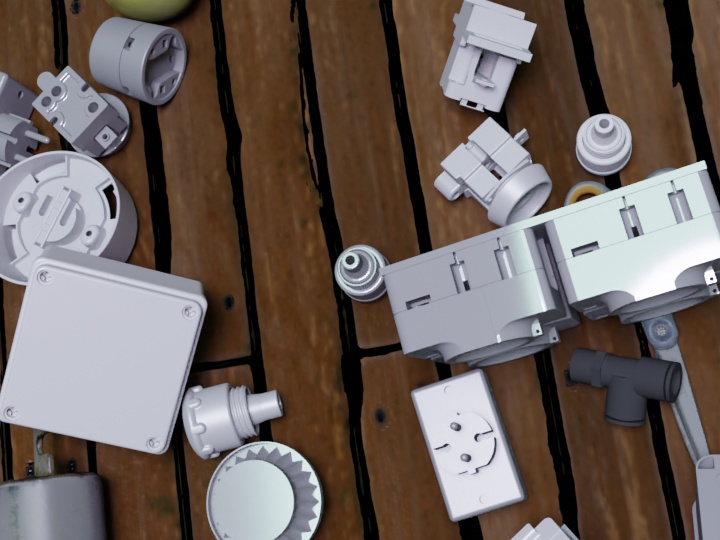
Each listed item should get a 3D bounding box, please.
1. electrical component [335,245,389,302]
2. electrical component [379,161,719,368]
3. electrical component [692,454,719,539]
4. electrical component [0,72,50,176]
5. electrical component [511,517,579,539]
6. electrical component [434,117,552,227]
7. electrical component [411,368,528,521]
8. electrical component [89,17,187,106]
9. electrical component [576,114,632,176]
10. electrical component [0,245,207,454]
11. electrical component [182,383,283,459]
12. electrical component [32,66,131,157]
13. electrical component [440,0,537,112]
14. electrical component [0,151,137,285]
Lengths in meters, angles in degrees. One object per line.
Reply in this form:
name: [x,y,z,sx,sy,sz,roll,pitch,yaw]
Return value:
electrical component: [0.000,0.000,0.692,0.035,0.061,0.035,-2,78,11]
electrical component: [0.120,0.006,0.630,0.186,0.105,0.060,-18,77,17]
electrical component: [0.245,0.149,0.594,0.113,0.057,0.078,-3,41,14]
electrical component: [-0.259,-0.096,0.776,0.076,0.047,0.083,20,84,15]
electrical component: [0.091,0.208,0.623,0.121,0.063,0.078,-44,33,1]
electrical component: [0.090,-0.059,0.694,0.066,0.048,0.055,-44,66,1]
electrical component: [0.064,0.105,0.650,0.047,0.076,0.083,-19,75,8]
electrical component: [-0.158,-0.149,0.762,0.047,0.055,0.055,19,83,19]
electrical component: [0.153,-0.082,0.675,0.035,0.061,0.035,-2,78,12]
electrical component: [-0.164,0.051,0.688,0.109,0.056,0.108,15,101,-12]
electrical component: [-0.082,0.094,0.701,0.062,0.048,0.048,-15,76,2]
electrical component: [-0.192,-0.107,0.760,0.066,0.055,0.048,43,90,17]
electrical component: [0.080,-0.139,0.698,0.042,0.081,0.063,17,111,-8]
electrical component: [-0.207,-0.032,0.743,0.099,0.064,0.099,-2,79,12]
